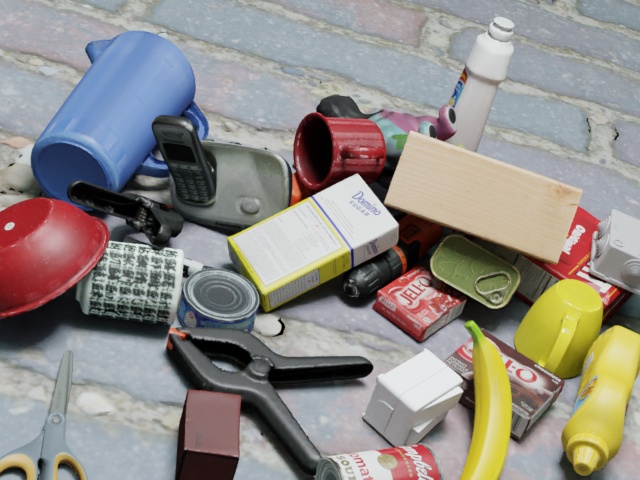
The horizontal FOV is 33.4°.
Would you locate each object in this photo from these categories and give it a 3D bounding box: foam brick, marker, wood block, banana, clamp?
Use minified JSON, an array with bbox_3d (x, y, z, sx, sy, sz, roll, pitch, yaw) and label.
[{"bbox_3d":[-0.103,0.184,0.982,0.053,0.051,0.078,10,37,-10],"label":"foam brick"},{"bbox_3d":[-0.162,0.024,1.192,0.121,0.020,0.020,20,36,2],"label":"marker"},{"bbox_3d":[0.185,-0.049,1.240,0.206,0.091,0.090,19,1,3],"label":"wood block"},{"bbox_3d":[0.162,0.183,1.067,0.069,0.037,0.198,20,60,-28],"label":"banana"},{"bbox_3d":[-0.187,-0.024,1.163,0.120,0.039,0.171,34,9,18],"label":"clamp"},{"bbox_3d":[-0.054,0.135,1.078,0.210,0.036,0.164,27,38,14],"label":"clamp"}]

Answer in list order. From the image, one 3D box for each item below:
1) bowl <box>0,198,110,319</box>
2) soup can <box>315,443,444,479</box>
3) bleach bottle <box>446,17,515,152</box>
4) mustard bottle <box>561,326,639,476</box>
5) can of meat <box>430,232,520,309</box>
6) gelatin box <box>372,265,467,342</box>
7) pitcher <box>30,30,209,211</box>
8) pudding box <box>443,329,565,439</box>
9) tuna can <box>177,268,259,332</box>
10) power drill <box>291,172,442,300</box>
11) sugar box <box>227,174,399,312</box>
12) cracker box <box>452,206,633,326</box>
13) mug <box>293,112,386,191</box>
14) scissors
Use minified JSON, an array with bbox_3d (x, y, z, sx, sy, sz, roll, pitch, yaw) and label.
[{"bbox_3d":[-0.294,0.006,1.064,0.162,0.055,0.162,-18,32,11],"label":"bowl"},{"bbox_3d":[0.054,0.226,0.979,0.102,0.069,0.068,-2,41,-24],"label":"soup can"},{"bbox_3d":[0.200,-0.181,1.415,0.068,0.251,0.102,17,36,-1],"label":"bleach bottle"},{"bbox_3d":[0.292,0.178,1.117,0.058,0.096,0.191,26,37,10],"label":"mustard bottle"},{"bbox_3d":[0.181,0.033,1.264,0.102,0.057,0.084,30,6,2],"label":"can of meat"},{"bbox_3d":[0.116,0.072,1.237,0.073,0.030,0.089,36,39,24],"label":"gelatin box"},{"bbox_3d":[-0.241,-0.137,1.290,0.149,0.145,0.242,0,36,17],"label":"pitcher"},{"bbox_3d":[0.194,0.154,1.155,0.114,0.039,0.089,34,39,22],"label":"pudding box"},{"bbox_3d":[-0.109,0.069,1.144,0.086,0.034,0.086,12,37,-9],"label":"tuna can"},{"bbox_3d":[0.034,-0.015,1.298,0.188,0.057,0.184,35,40,19],"label":"power drill"},{"bbox_3d":[-0.008,0.002,1.209,0.176,0.048,0.093,-25,56,-16],"label":"sugar box"},{"bbox_3d":[0.294,0.012,1.354,0.214,0.072,0.163,35,40,21],"label":"cracker box"},{"bbox_3d":[0.032,-0.105,1.275,0.081,0.093,0.117,-2,4,-32],"label":"mug"},{"bbox_3d":[-0.257,0.173,0.962,0.096,0.016,0.202,0,40,-23],"label":"scissors"}]
